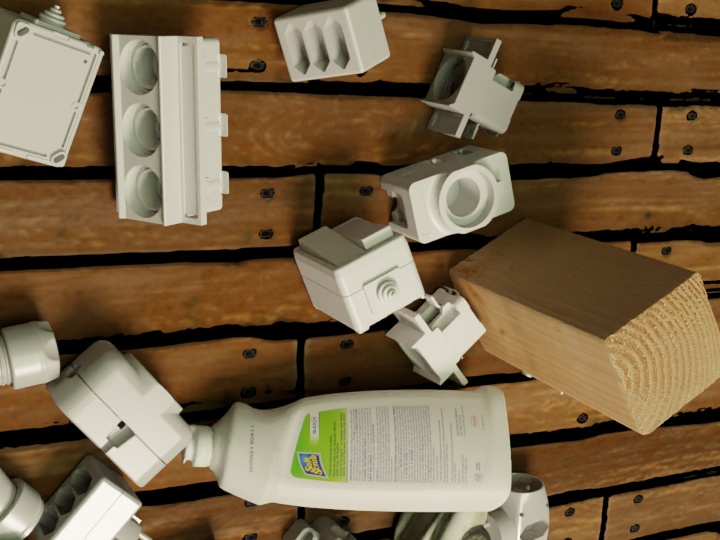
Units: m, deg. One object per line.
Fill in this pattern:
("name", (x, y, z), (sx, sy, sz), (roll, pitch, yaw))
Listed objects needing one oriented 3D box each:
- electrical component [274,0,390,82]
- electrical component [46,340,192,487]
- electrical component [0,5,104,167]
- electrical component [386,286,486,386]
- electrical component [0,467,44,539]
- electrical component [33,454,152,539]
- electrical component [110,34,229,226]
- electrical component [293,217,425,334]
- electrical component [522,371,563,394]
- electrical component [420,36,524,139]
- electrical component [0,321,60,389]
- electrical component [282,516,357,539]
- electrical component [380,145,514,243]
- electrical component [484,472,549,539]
("electrical component", (-0.010, -0.173, 0.776), (0.077, 0.066, 0.047), (-40, 121, -46))
("electrical component", (-0.167, 0.099, 0.765), (0.059, 0.054, 0.095), (-43, 118, -12))
("electrical component", (-0.211, -0.123, 0.679), (0.062, 0.061, 0.096), (14, 102, -43))
("electrical component", (0.065, 0.052, 0.880), (0.064, 0.042, 0.081), (-43, 119, -13))
("electrical component", (-0.253, 0.159, 0.742), (0.045, 0.045, 0.055), (-46, 119, -10))
("electrical component", (-0.186, 0.186, 0.782), (0.065, 0.047, 0.077), (-50, 119, -8))
("electrical component", (-0.127, -0.097, 0.727), (0.063, 0.079, 0.121), (-19, 114, -54))
("electrical component", (0.000, 0.000, 0.802), (0.062, 0.096, 0.061), (-28, 113, -19))
("electrical component", (0.192, 0.078, 0.942), (0.096, 0.062, 0.061), (18, 94, -30))
("electrical component", (0.090, -0.139, 0.846), (0.064, 0.042, 0.081), (22, 93, -34))
("electrical component", (-0.237, 0.060, 0.725), (0.062, 0.043, 0.043), (-12, 108, -23))
("electrical component", (-0.020, 0.241, 0.876), (0.078, 0.057, 0.058), (43, 82, -29))
("electrical component", (0.071, -0.060, 0.847), (0.089, 0.056, 0.050), (-21, 111, -21))
("electrical component", (0.126, 0.228, 0.952), (0.079, 0.043, 0.077), (-9, 107, -37))
